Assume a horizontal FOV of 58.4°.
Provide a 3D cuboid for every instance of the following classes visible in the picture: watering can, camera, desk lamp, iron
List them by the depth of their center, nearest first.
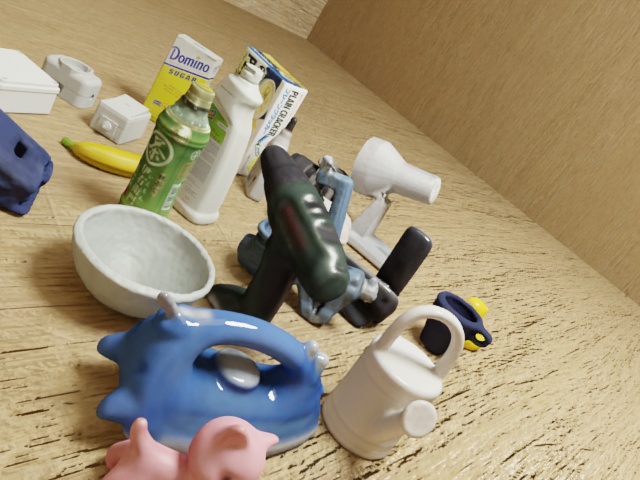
[{"bbox_3d":[-0.077,0.130,0.566,0.259,0.141,0.118,19,26,-32],"label":"iron"},{"bbox_3d":[0.096,0.161,0.667,0.101,0.194,0.172,18,27,-33],"label":"watering can"},{"bbox_3d":[0.136,-0.077,1.180,0.203,0.213,0.118,41,23,17],"label":"desk lamp"},{"bbox_3d":[-0.005,-0.139,1.264,0.136,0.100,0.143,39,23,12],"label":"camera"}]

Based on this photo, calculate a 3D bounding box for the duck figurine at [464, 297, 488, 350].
[{"bbox_3d":[0.283,0.151,1.085,0.104,0.086,0.077,35,22,2],"label":"duck figurine"}]

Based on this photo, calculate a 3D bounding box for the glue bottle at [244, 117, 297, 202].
[{"bbox_3d":[-0.089,-0.160,1.095,0.037,0.173,0.078,23,24,-23],"label":"glue bottle"}]

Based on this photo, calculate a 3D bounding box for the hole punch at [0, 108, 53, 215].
[{"bbox_3d":[-0.375,-0.099,0.691,0.101,0.091,0.108,22,25,-26],"label":"hole punch"}]

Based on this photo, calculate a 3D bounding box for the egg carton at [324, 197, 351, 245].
[{"bbox_3d":[-0.010,-0.042,1.100,0.150,0.069,0.107,32,22,-3],"label":"egg carton"}]

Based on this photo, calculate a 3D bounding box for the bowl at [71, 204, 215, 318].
[{"bbox_3d":[-0.211,0.036,0.662,0.168,0.074,0.167,28,23,-13],"label":"bowl"}]

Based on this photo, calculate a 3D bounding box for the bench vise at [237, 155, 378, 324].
[{"bbox_3d":[0.008,-0.002,0.845,0.208,0.219,0.121,28,23,-14],"label":"bench vise"}]

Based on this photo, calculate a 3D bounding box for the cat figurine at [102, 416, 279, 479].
[{"bbox_3d":[-0.101,0.178,0.466,0.128,0.117,0.067,25,24,-20],"label":"cat figurine"}]

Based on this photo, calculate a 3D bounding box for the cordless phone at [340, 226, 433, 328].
[{"bbox_3d":[0.088,0.034,0.926,0.147,0.185,0.094,39,23,13],"label":"cordless phone"}]

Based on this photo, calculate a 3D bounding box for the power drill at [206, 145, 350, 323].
[{"bbox_3d":[-0.060,0.017,0.728,0.076,0.208,0.229,10,32,-44],"label":"power drill"}]

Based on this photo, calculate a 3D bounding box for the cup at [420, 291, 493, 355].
[{"bbox_3d":[0.227,0.159,0.981,0.117,0.095,0.092,42,24,19],"label":"cup"}]
